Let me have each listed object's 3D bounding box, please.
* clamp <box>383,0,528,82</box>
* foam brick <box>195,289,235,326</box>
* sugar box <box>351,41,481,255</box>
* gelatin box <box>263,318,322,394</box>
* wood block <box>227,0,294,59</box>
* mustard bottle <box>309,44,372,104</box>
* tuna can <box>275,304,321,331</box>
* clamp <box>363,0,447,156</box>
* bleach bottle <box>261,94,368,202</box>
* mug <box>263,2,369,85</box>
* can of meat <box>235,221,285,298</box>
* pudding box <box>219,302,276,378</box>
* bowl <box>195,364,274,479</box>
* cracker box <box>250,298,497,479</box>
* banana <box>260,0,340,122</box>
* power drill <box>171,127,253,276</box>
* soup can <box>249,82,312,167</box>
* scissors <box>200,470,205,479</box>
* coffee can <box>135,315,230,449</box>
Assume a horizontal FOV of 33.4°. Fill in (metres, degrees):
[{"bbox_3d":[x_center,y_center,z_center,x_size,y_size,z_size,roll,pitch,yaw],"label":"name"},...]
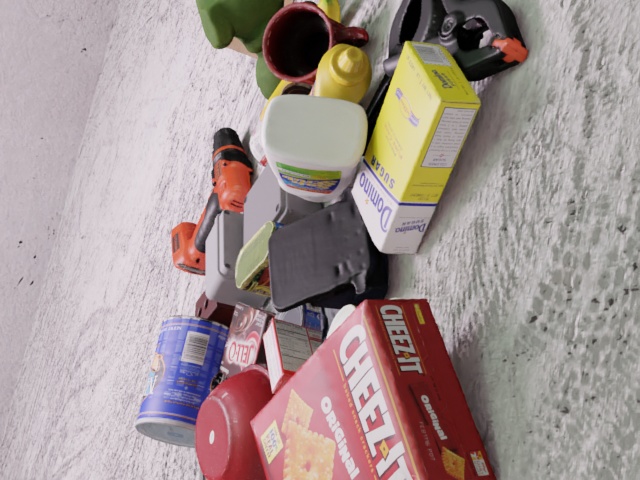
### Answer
[{"bbox_3d":[0.121,-0.181,0.975,0.120,0.039,0.172,-64,32,18],"label":"clamp"},{"bbox_3d":[-0.125,0.090,1.386,0.078,0.051,0.053,-50,31,44],"label":"foam brick"},{"bbox_3d":[0.081,-0.080,0.963,0.093,0.048,0.176,-112,33,-44],"label":"sugar box"},{"bbox_3d":[-0.016,0.123,1.067,0.030,0.073,0.089,-62,24,27],"label":"gelatin box"},{"bbox_3d":[-0.088,-0.381,1.595,0.206,0.090,0.090,-69,22,12],"label":"wood block"},{"bbox_3d":[0.016,-0.158,1.161,0.192,0.058,0.096,125,168,-69],"label":"mustard bottle"},{"bbox_3d":[-0.024,0.104,1.154,0.086,0.033,0.086,-49,31,45],"label":"tuna can"},{"bbox_3d":[0.096,-0.176,1.071,0.165,0.036,0.210,29,104,65],"label":"clamp"},{"bbox_3d":[-0.001,-0.082,1.110,0.251,0.102,0.068,72,-152,-80],"label":"bleach bottle"},{"bbox_3d":[0.002,-0.228,1.254,0.117,0.081,0.093,-13,82,26],"label":"mug"},{"bbox_3d":[-0.037,0.026,1.176,0.102,0.083,0.057,-45,35,50],"label":"can of meat"},{"bbox_3d":[-0.077,0.126,1.260,0.114,0.039,0.090,10,85,69],"label":"pudding box"},{"bbox_3d":[-0.093,0.216,1.160,0.162,0.055,0.162,-12,76,60],"label":"bowl"},{"bbox_3d":[0.032,0.171,0.866,0.214,0.072,0.164,-51,47,44],"label":"cracker box"},{"bbox_3d":[-0.019,-0.233,1.357,0.037,0.069,0.198,43,121,31],"label":"banana"},{"bbox_3d":[-0.160,-0.056,1.569,0.188,0.057,0.184,-60,25,30],"label":"power drill"},{"bbox_3d":[-0.039,-0.139,1.325,0.102,0.068,0.068,-48,32,48],"label":"soup can"},{"bbox_3d":[-0.144,0.235,1.372,0.096,0.016,0.202,-63,24,23],"label":"scissors"},{"bbox_3d":[-0.164,0.178,1.332,0.103,0.102,0.140,-35,39,57],"label":"coffee can"}]
